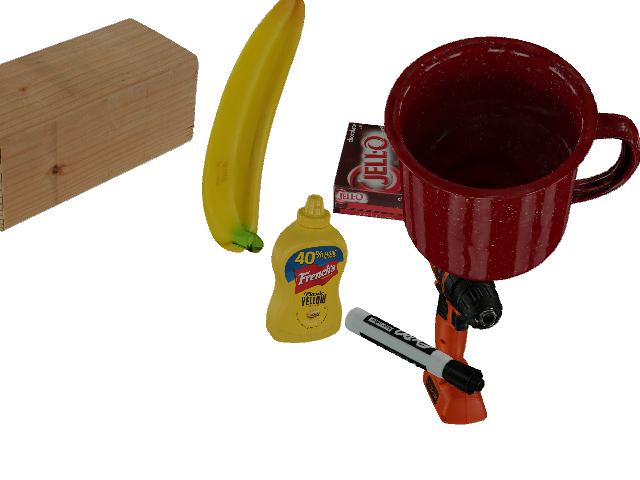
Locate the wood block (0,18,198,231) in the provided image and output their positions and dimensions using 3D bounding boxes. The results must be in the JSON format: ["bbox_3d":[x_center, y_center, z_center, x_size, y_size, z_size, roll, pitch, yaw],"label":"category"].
[{"bbox_3d":[-0.207,-0.102,0.888,0.090,0.091,0.205,33,43,26],"label":"wood block"}]

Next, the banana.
[{"bbox_3d":[-0.043,-0.068,0.689,0.070,0.197,0.037,-19,-37,39],"label":"banana"}]

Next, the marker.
[{"bbox_3d":[0.067,0.079,0.768,0.121,0.020,0.020,26,17,38],"label":"marker"}]

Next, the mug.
[{"bbox_3d":[0.090,-0.036,0.501,0.117,0.093,0.081,-7,-34,3],"label":"mug"}]

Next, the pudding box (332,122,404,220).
[{"bbox_3d":[0.063,-0.067,1.040,0.090,0.039,0.113,7,38,5],"label":"pudding box"}]

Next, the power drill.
[{"bbox_3d":[0.152,0.100,1.148,0.057,0.188,0.184,-2,25,-6],"label":"power drill"}]

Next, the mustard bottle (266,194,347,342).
[{"bbox_3d":[-0.014,0.033,1.336,0.096,0.192,0.058,-5,28,-21],"label":"mustard bottle"}]
